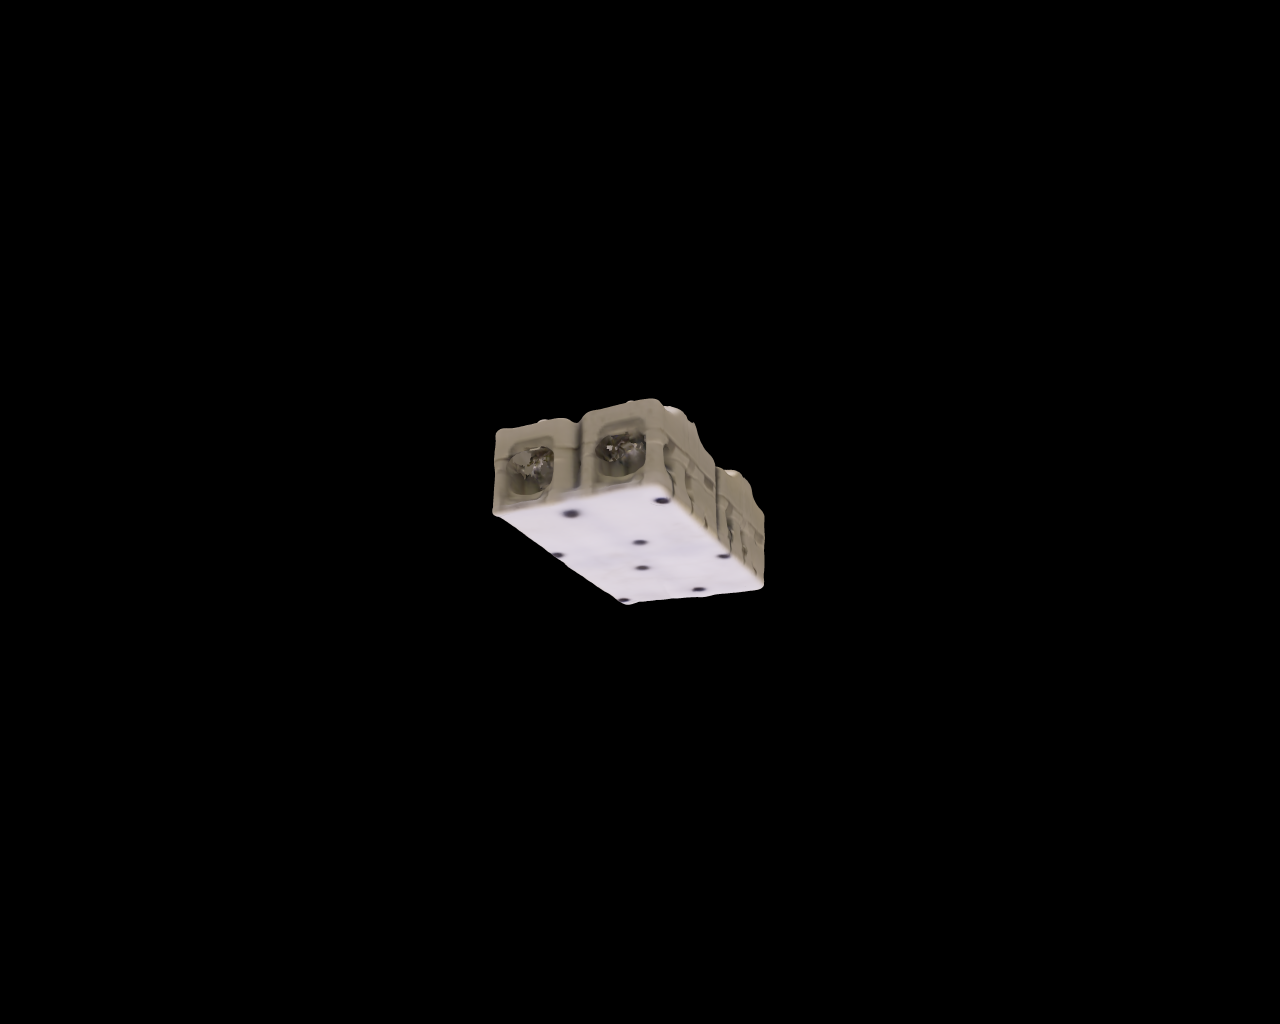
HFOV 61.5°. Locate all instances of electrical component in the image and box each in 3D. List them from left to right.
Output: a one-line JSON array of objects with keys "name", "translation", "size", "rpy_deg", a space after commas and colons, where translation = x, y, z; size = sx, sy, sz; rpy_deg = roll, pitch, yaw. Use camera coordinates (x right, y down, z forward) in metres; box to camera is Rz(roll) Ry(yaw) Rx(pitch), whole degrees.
[{"name": "electrical component", "translation": [0.001, -0.003, 0.650], "size": [0.105, 0.060, 0.186], "rpy_deg": [-9, -24, 22]}]
